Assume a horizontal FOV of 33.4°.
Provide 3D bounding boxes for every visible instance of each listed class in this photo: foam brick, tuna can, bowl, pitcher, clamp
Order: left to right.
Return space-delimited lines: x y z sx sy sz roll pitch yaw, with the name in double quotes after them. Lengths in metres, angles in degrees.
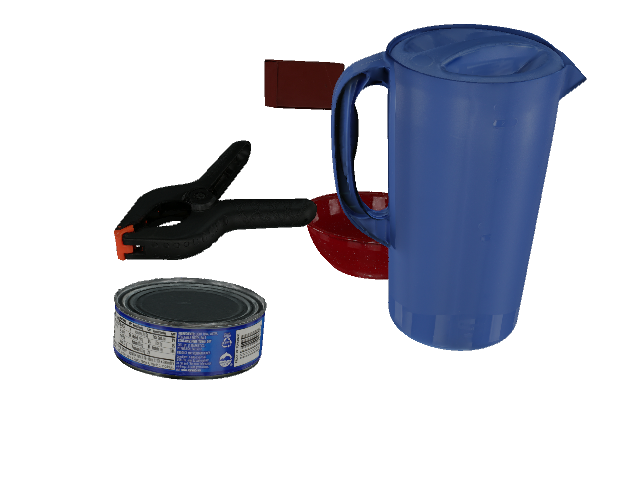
-0.074 0.049 0.606 0.086 0.034 0.086 5 14 -1 "tuna can"
-0.102 -0.033 0.922 0.171 0.039 0.120 -16 39 -21 "clamp"
-0.018 -0.169 1.163 0.078 0.051 0.053 0 11 -17 "foam brick"
0.057 -0.001 1.105 0.162 0.055 0.162 2 20 -1 "bowl"
0.101 -0.039 0.837 0.149 0.243 0.144 23 35 34 "pitcher"
